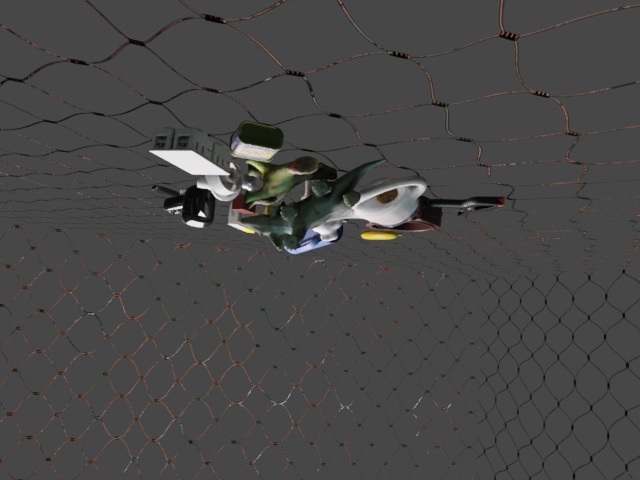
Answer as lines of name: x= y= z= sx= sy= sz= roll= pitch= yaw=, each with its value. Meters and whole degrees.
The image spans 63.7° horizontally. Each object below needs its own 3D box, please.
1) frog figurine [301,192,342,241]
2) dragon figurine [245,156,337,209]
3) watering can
frog figurine: x=0.005 y=-0.079 z=1.568 sx=0.137 sy=0.161 sz=0.121 roll=3 pitch=169 yaw=13
dragon figurine: x=-0.074 y=-0.150 z=1.362 sx=0.243 sy=0.123 sz=0.408 roll=-3 pitch=175 yaw=-1
watering can: x=0.143 y=-0.094 z=1.436 sx=0.345 sy=0.105 sz=0.222 roll=-21 pitch=160 yaw=23
